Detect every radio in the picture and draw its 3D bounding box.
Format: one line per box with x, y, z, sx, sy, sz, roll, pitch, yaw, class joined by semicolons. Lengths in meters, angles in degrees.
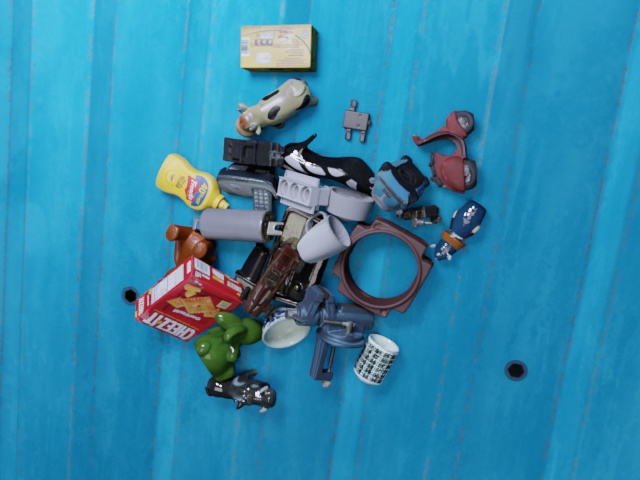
-0.049;0.043;1.294;0.131;0.073;0.229;22;102;9;radio

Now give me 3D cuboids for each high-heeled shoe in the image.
0.021;-0.149;1.265;0.248;0.086;0.145;39;135;-10;high-heeled shoe

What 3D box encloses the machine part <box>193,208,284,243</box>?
-0.196;-0.036;1.271;0.243;0.079;0.079;4;99;23;machine part

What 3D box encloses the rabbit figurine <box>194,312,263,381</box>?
-0.222;0.239;1.330;0.170;0.158;0.121;-30;54;-12;rabbit figurine

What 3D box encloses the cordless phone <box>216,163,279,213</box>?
-0.172;-0.088;1.309;0.147;0.089;0.184;8;118;11;cordless phone

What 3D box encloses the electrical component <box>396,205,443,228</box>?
0.230;-0.053;1.212;0.078;0.102;0.045;-9;92;38;electrical component

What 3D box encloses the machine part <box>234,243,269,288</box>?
-0.168;0.072;1.345;0.084;0.039;0.138;28;105;16;machine part

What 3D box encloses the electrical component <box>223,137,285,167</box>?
-0.161;-0.205;1.254;0.134;0.115;0.058;21;106;54;electrical component

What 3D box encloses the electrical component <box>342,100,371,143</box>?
0.087;-0.276;1.247;0.063;0.021;0.094;10;99;11;electrical component

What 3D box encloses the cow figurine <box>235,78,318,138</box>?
-0.109;-0.298;1.234;0.195;0.127;0.085;-30;88;12;cow figurine

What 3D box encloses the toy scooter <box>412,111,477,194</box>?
0.276;-0.190;1.191;0.135;0.075;0.183;-4;94;13;toy scooter

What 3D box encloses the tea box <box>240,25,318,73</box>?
-0.094;-0.440;1.241;0.170;0.068;0.098;5;99;11;tea box

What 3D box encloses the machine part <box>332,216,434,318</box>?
0.144;0.062;1.249;0.201;0.087;0.201;30;102;6;machine part

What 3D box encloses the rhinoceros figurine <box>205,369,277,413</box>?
-0.196;0.375;1.355;0.191;0.112;0.073;8;97;19;rhinoceros figurine

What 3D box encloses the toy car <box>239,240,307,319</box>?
-0.113;0.095;1.252;0.089;0.053;0.202;36;101;2;toy car

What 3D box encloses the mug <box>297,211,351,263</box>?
-0.002;-0.004;1.206;0.107;0.080;0.109;-35;71;21;mug

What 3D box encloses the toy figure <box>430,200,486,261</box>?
0.314;-0.016;1.214;0.057;0.064;0.154;23;111;-29;toy figure

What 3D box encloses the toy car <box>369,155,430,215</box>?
0.167;-0.117;1.197;0.109;0.161;0.103;49;128;2;toy car

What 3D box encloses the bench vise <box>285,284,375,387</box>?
0.014;0.232;1.258;0.223;0.129;0.240;5;102;-31;bench vise

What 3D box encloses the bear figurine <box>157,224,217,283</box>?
-0.345;0.066;1.338;0.120;0.132;0.195;34;97;10;bear figurine
